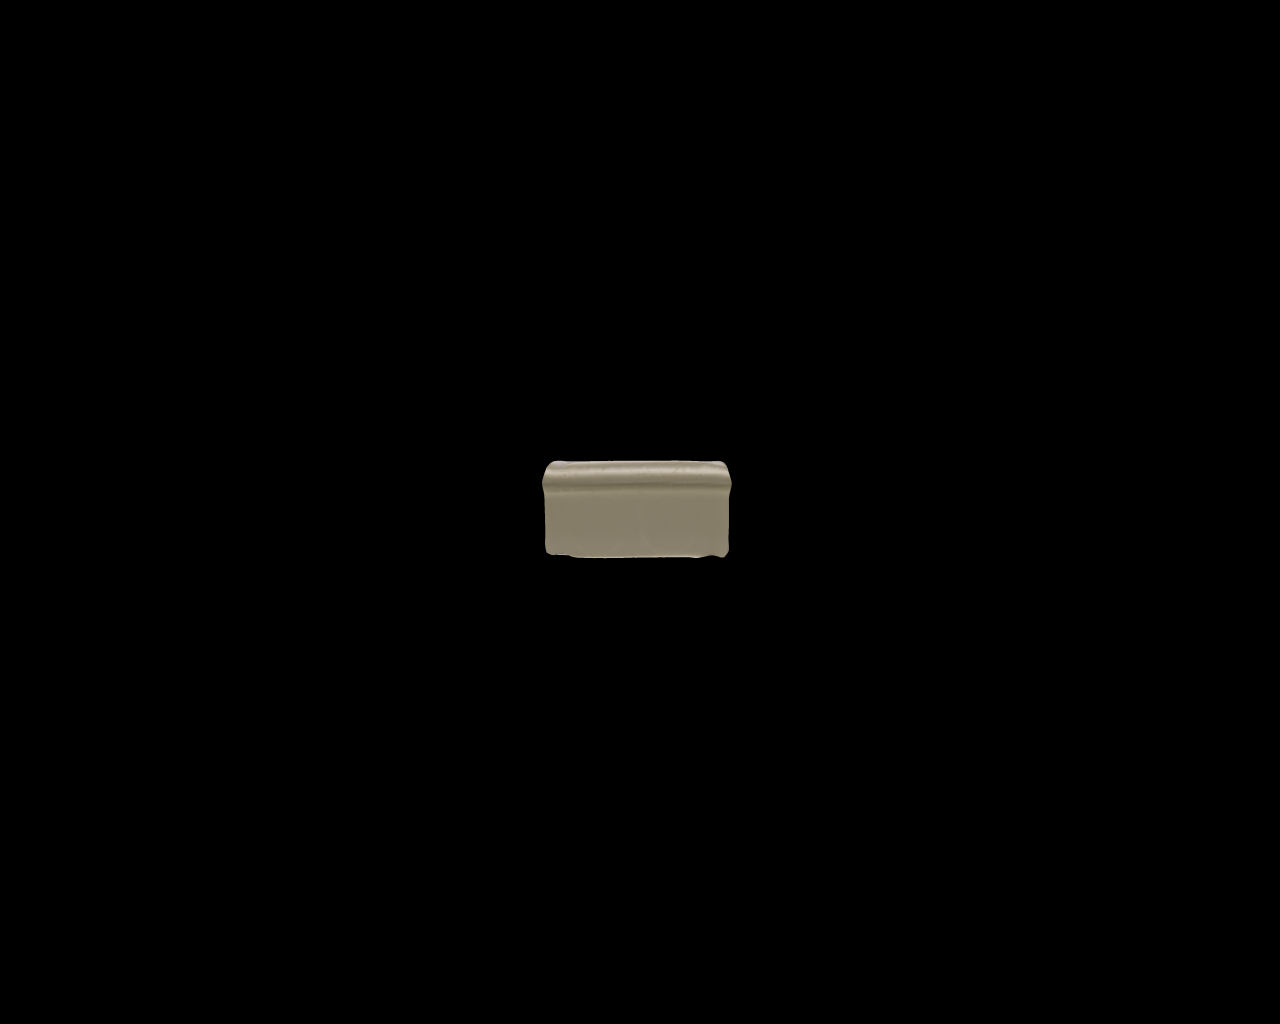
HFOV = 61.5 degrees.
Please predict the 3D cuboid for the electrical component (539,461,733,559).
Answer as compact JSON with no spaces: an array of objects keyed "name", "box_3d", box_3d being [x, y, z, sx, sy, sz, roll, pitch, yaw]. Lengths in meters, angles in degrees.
[{"name":"electrical component","box_3d":[0.001,-0.003,0.650,0.109,0.056,0.109,0,2,4]}]
